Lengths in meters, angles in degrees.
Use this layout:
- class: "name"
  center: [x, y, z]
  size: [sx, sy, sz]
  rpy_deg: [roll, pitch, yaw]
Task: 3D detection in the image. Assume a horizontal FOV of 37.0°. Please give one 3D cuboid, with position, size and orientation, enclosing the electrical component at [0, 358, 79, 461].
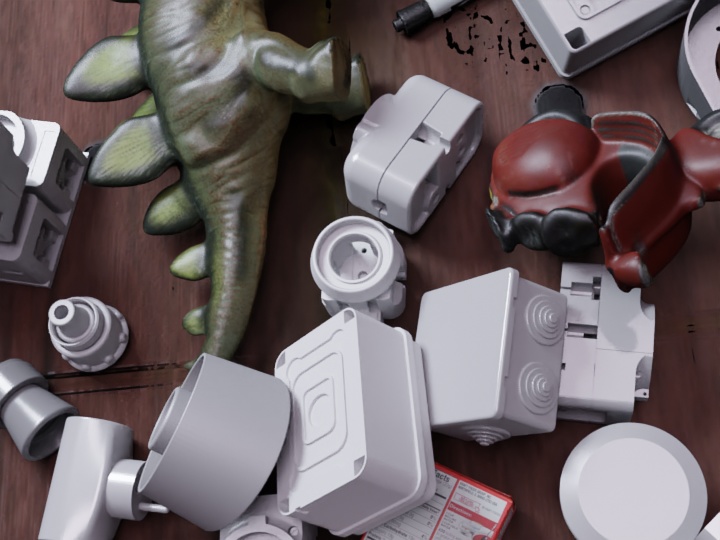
- class: "electrical component"
  center: [-0.219, 0.091, 0.705]
  size: [0.055, 0.045, 0.045]
  rpy_deg: [39, 80, 21]

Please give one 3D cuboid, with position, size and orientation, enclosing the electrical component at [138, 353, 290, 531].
- class: "electrical component"
  center: [-0.088, 0.100, 0.640]
  size: [0.064, 0.099, 0.099]
  rpy_deg: [27, 74, -11]

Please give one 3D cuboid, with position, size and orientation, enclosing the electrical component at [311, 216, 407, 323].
- class: "electrical component"
  center: [0.000, 0.000, 0.695]
  size: [0.058, 0.057, 0.078]
  rpy_deg: [0, 69, 10]

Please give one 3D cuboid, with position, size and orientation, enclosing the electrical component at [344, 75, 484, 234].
- class: "electrical component"
  center: [0.033, -0.079, 0.715]
  size: [0.059, 0.053, 0.095]
  rpy_deg: [28, 66, 19]

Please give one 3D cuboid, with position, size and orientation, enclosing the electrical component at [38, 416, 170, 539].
- class: "electrical component"
  center: [-0.155, 0.137, 0.676]
  size: [0.079, 0.044, 0.077]
  rpy_deg: [4, 70, 12]

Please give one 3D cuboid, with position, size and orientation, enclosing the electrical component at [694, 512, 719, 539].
- class: "electrical component"
  center: [0.220, 0.146, 0.570]
  size: [0.078, 0.113, 0.057]
  rpy_deg: [-43, 65, -8]

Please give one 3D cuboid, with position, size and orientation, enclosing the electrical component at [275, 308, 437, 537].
- class: "electrical component"
  center: [-0.004, 0.090, 0.633]
  size: [0.078, 0.057, 0.113]
  rpy_deg: [-35, 43, 34]

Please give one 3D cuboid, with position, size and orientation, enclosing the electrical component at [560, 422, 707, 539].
- class: "electrical component"
  center: [0.156, 0.132, 0.620]
  size: [0.080, 0.051, 0.080]
  rpy_deg: [-3, 69, 9]

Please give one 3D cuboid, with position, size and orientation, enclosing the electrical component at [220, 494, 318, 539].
- class: "electrical component"
  center: [-0.054, 0.181, 0.635]
  size: [0.050, 0.055, 0.089]
  rpy_deg: [-6, 68, 8]

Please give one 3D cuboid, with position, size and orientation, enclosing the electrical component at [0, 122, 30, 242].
- class: "electrical component"
  center: [-0.303, -0.069, 0.689]
  size: [0.150, 0.089, 0.061]
  rpy_deg: [5, 70, 12]

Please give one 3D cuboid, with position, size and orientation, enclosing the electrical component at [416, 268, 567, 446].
- class: "electrical component"
  center: [0.076, 0.054, 0.642]
  size: [0.048, 0.100, 0.099]
  rpy_deg: [20, 68, -28]

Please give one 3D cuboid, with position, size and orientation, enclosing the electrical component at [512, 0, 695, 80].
- class: "electrical component"
  center: [0.161, -0.205, 0.735]
  size: [0.109, 0.056, 0.108]
  rpy_deg: [-29, 79, -2]

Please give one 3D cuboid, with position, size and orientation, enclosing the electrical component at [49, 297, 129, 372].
- class: "electrical component"
  center: [-0.184, 0.038, 0.710]
  size: [0.048, 0.062, 0.048]
  rpy_deg: [-3, 69, 9]

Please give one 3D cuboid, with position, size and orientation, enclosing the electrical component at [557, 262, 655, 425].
- class: "electrical component"
  center: [0.148, 0.045, 0.655]
  size: [0.056, 0.050, 0.089]
  rpy_deg: [4, 71, 12]

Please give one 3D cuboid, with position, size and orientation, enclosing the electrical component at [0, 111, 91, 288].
- class: "electrical component"
  center: [-0.303, -0.058, 0.768]
  size: [0.186, 0.060, 0.105]
  rpy_deg: [7, 71, 13]
